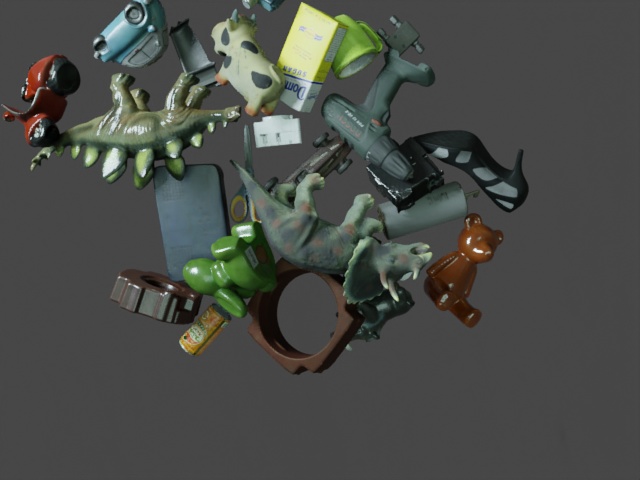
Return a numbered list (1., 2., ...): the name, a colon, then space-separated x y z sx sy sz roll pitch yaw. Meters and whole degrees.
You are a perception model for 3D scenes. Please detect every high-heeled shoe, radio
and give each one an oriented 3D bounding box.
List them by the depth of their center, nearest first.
1. radio: -0.248 -0.039 1.071 0.131 0.073 0.229 -7 99 -2
2. high-heeled shoe: 0.302 -0.137 1.099 0.249 0.086 0.145 12 129 13

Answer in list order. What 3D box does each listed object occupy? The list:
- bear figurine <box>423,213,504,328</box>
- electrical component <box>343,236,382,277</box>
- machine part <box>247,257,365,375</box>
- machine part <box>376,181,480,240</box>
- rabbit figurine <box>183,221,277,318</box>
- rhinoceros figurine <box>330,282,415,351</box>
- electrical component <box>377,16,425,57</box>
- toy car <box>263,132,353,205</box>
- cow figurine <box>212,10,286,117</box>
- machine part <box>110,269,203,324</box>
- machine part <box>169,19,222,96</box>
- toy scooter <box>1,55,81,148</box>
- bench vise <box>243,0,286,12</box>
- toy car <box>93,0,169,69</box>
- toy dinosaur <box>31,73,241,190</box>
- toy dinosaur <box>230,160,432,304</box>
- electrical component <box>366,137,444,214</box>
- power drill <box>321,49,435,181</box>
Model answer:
1. bear figurine: 0.303 0.056 1.083 0.120 0.132 0.196 35 100 -26
2. electrical component: 0.081 0.046 1.095 0.048 0.075 0.119 17 92 -4
3. machine part: -0.029 0.145 1.059 0.202 0.087 0.201 39 99 24
4. machine part: 0.205 -0.059 1.084 0.243 0.079 0.079 -17 98 1
5. rabbit figurine: -0.170 0.058 1.008 0.170 0.121 0.159 -18 117 26
6. rhinoceros figurine: 0.103 0.154 1.115 0.190 0.073 0.112 -31 107 0
7. electrical component: 0.162 -0.396 1.067 0.094 0.021 0.063 44 94 -8
8. toy car: -0.023 -0.130 1.080 0.202 0.053 0.089 -41 94 4
9. cow figurine: -0.138 -0.340 1.011 0.195 0.085 0.127 50 121 17
10. machine part: -0.312 0.105 1.040 0.179 0.179 0.056 18 93 -5
11. machine part: -0.251 -0.355 1.047 0.084 0.039 0.138 -20 99 5
12. toy scooter: -0.541 -0.268 1.026 0.135 0.075 0.183 11 83 23
13. bench vise: -0.042 -0.500 0.986 0.224 0.129 0.240 37 77 1
14. toy car: -0.342 -0.379 1.010 0.161 0.109 0.102 -40 114 12
15. toy dinosaur: -0.350 -0.199 0.996 0.472 0.105 0.198 0 79 23
16. toy dinosaur: -0.007 -0.007 0.976 0.405 0.131 0.192 18 59 6
17. electrical component: 0.159 -0.134 1.054 0.115 0.058 0.134 -34 60 -6
18. power drill: 0.133 -0.246 1.032 0.232 0.086 0.207 35 93 20
